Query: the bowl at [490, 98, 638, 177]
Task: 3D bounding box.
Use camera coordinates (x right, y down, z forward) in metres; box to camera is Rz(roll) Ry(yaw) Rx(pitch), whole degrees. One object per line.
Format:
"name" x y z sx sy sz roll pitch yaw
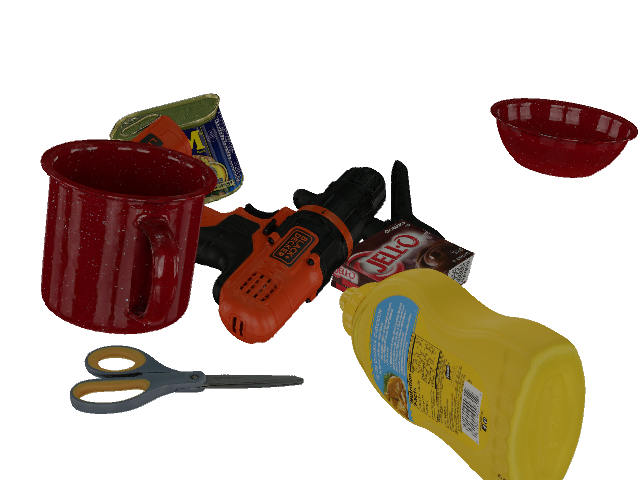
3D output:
"bowl" 0.265 -0.110 1.183 0.162 0.055 0.162 5 23 -2

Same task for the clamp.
"clamp" 0.075 -0.009 1.238 0.164 0.210 0.036 -13 -39 -26

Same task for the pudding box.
"pudding box" 0.079 0.028 1.023 0.090 0.039 0.113 28 35 31

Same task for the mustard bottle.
"mustard bottle" 0.071 0.070 0.644 0.058 0.096 0.192 -15 27 -30

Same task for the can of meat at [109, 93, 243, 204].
"can of meat" -0.129 -0.077 0.976 0.102 0.084 0.057 -12 30 11

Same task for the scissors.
"scissors" -0.125 0.117 0.959 0.201 0.016 0.096 -8 31 -18

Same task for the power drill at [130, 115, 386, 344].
"power drill" -0.064 -0.025 0.803 0.188 0.057 0.184 26 49 20

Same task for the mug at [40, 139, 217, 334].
"mug" -0.101 0.003 0.569 0.093 0.081 0.117 -3 25 -31
